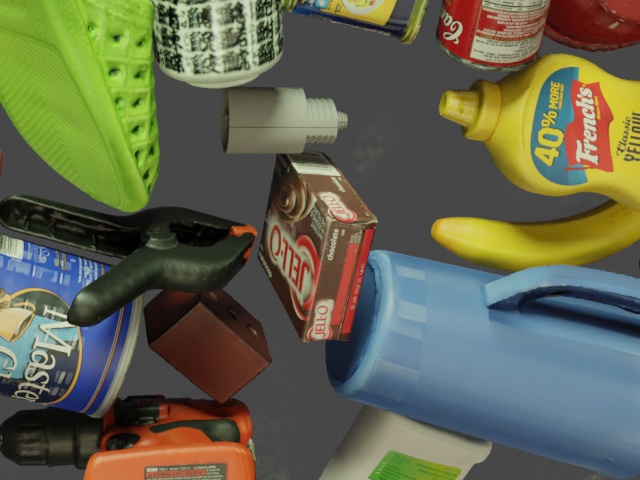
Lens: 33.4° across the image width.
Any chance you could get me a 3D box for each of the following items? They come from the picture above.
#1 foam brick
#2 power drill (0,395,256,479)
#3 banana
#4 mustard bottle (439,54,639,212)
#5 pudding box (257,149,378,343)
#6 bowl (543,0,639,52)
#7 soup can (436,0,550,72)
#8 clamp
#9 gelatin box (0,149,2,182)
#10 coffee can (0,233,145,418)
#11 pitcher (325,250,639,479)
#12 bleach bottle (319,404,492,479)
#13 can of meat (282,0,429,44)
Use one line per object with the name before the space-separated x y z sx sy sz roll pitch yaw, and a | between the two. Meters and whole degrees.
foam brick | -0.080 0.068 0.760 0.051 0.053 0.078 -40 120 9
power drill | -0.125 0.145 0.719 0.184 0.188 0.057 -2 95 -14
banana | 0.182 -0.013 0.790 0.197 0.037 0.069 -20 91 -6
mustard bottle | 0.174 -0.076 0.731 0.191 0.058 0.096 9 93 -12
pudding box | -0.005 0.001 0.706 0.039 0.113 0.090 3 117 -20
bowl | 0.204 -0.191 0.684 0.162 0.055 0.162 -5 120 -10
soup can | 0.113 -0.164 0.655 0.068 0.068 0.102 -4 134 -11
clamp | -0.121 0.002 0.694 0.171 0.120 0.039 -9 137 -49
gelatin box | -0.215 -0.063 0.637 0.030 0.073 0.089 -9 129 -7
coffee can | -0.198 0.051 0.694 0.140 0.103 0.103 17 113 -21
pitcher | 0.136 0.080 0.774 0.242 0.145 0.149 16 91 -17
bleach bottle | 0.035 0.234 0.873 0.102 0.068 0.251 20 114 -17
can of meat | 0.027 -0.179 0.648 0.083 0.057 0.102 9 116 -16
